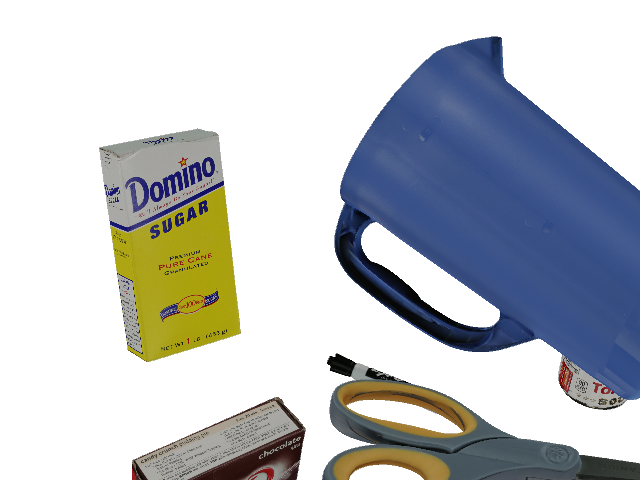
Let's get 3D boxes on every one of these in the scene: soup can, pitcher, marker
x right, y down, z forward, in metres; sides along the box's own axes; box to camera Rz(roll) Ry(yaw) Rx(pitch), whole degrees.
[{"bbox_3d":[0.256,0.093,0.959,0.068,0.102,0.068,3,35,-2],"label":"soup can"},{"bbox_3d":[0.135,-0.001,0.703,0.144,0.243,0.149,-42,-15,-34],"label":"pitcher"},{"bbox_3d":[0.063,0.142,1.067,0.121,0.020,0.020,21,5,13],"label":"marker"}]

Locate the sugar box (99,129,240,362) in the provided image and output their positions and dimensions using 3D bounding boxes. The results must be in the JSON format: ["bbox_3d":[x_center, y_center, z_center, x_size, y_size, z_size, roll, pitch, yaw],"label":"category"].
[{"bbox_3d":[-0.122,0.003,0.883,0.093,0.176,0.048,-16,21,-31],"label":"sugar box"}]

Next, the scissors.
[{"bbox_3d":[0.089,0.106,0.459,0.202,0.016,0.096,15,33,24],"label":"scissors"}]

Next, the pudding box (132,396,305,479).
[{"bbox_3d":[-0.068,0.162,0.701,0.113,0.090,0.039,-22,50,-31],"label":"pudding box"}]
